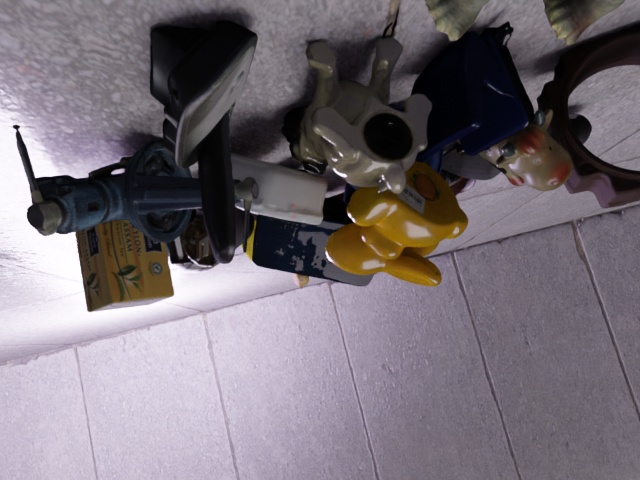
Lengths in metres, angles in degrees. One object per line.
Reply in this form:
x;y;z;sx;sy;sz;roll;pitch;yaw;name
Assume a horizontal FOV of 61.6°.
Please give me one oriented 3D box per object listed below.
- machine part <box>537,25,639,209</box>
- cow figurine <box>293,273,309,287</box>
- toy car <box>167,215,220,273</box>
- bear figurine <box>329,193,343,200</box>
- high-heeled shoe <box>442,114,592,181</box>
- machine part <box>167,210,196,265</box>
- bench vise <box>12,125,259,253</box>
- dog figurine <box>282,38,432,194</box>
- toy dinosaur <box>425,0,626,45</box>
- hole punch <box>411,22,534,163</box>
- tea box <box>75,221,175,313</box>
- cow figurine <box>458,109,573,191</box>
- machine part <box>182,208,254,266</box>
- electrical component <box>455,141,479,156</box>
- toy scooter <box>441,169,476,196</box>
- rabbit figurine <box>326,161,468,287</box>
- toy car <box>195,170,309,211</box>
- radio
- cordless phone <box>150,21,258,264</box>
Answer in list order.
0.390;-0.154;0.660;0.201;0.201;0.087;-16;168;13;machine part
-0.027;0.009;1.081;0.098;0.167;0.068;-10;164;-16;cow figurine
-0.229;0.010;0.997;0.161;0.103;0.109;-4;167;-38;toy car
0.037;-0.040;1.025;0.196;0.131;0.120;-20;-164;-4;bear figurine
0.340;-0.175;0.949;0.249;0.086;0.145;0;-150;31;high-heeled shoe
-0.234;-0.017;0.874;0.084;0.039;0.138;-17;134;-12;machine part
-0.191;-0.052;0.601;0.241;0.128;0.223;1;-177;19;bench vise
0.028;-0.098;0.584;0.121;0.172;0.190;0;159;-15;dog figurine
0.162;-0.213;0.300;0.405;0.131;0.192;-17;172;-24;toy dinosaur
0.148;-0.151;0.582;0.092;0.115;0.142;-17;174;-25;hole punch
-0.266;0.005;0.719;0.068;0.169;0.098;-22;169;37;tea box
0.236;-0.128;0.673;0.085;0.195;0.127;-46;135;11;cow figurine
-0.162;-0.014;0.882;0.079;0.079;0.243;-16;-171;10;machine part
0.250;-0.169;0.853;0.078;0.045;0.102;24;148;-26;electrical component
0.240;-0.116;1.031;0.184;0.075;0.135;-12;171;-30;toy scooter
0.083;-0.014;0.656;0.162;0.122;0.173;29;134;-22;rabbit figurine
-0.109;-0.078;0.821;0.202;0.053;0.089;-10;-170;-16;toy car
-0.002;-0.003;0.941;0.230;0.073;0.131;12;125;-7;radio
-0.094;-0.077;0.470;0.089;0.184;0.146;-6;168;-19;cordless phone
